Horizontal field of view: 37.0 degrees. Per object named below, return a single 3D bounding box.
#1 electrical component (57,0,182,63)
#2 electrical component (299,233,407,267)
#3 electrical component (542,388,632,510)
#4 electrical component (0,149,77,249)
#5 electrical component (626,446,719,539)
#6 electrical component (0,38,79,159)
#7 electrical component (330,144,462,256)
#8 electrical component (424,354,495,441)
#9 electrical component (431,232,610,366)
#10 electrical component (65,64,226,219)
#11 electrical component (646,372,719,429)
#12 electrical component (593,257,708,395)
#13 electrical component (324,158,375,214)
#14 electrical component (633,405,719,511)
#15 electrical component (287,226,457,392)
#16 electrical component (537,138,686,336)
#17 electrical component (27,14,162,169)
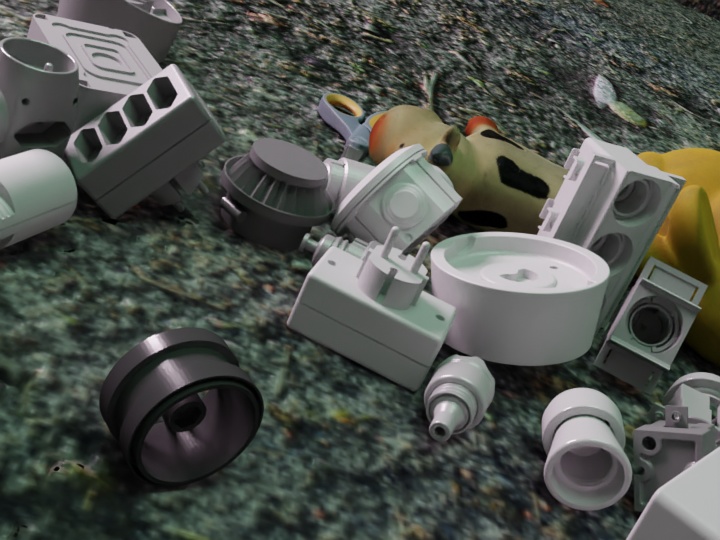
[{"bbox_3d":[-0.191,-0.207,0.853,0.099,0.064,0.099,20,26,-10],"label":"electrical component"},{"bbox_3d":[0.000,0.000,0.655,0.078,0.040,0.040,26,26,4],"label":"electrical component"},{"bbox_3d":[0.120,0.094,0.576,0.045,0.045,0.055,23,25,-3],"label":"electrical component"},{"bbox_3d":[-0.187,-0.033,0.550,0.043,0.043,0.081,30,26,11],"label":"electrical component"},{"bbox_3d":[0.143,0.133,0.451,0.056,0.108,0.109,37,28,29],"label":"electrical component"},{"bbox_3d":[-0.203,-0.085,0.598,0.043,0.077,0.079,39,29,27],"label":"electrical component"},{"bbox_3d":[0.024,-0.039,0.698,0.051,0.080,0.080,47,29,4],"label":"electrical component"},{"bbox_3d":[0.050,0.071,0.572,0.035,0.035,0.061,28,28,7],"label":"electrical component"},{"bbox_3d":[0.095,0.022,0.662,0.108,0.060,0.108,3,20,-1],"label":"electrical component"},{"bbox_3d":[-0.120,-0.065,0.647,0.075,0.083,0.047,54,1,-43],"label":"electrical component"},{"bbox_3d":[0.207,0.094,0.653,0.066,0.048,0.055,26,33,3],"label":"electrical component"},{"bbox_3d":[0.190,0.037,0.713,0.042,0.081,0.064,29,-3,5],"label":"electrical component"},{"bbox_3d":[-0.017,-0.059,0.752,0.078,0.040,0.040,15,27,-20],"label":"electrical component"},{"bbox_3d":[0.178,0.107,0.593,0.048,0.066,0.055,-1,1,33],"label":"electrical component"},{"bbox_3d":[0.015,0.012,0.604,0.083,0.075,0.047,27,26,4],"label":"electrical component"},{"bbox_3d":[0.159,-0.024,0.746,0.079,0.121,0.063,11,26,-26],"label":"electrical component"},{"bbox_3d":[-0.172,-0.112,0.699,0.078,0.057,0.113,5,32,-36],"label":"electrical component"}]
